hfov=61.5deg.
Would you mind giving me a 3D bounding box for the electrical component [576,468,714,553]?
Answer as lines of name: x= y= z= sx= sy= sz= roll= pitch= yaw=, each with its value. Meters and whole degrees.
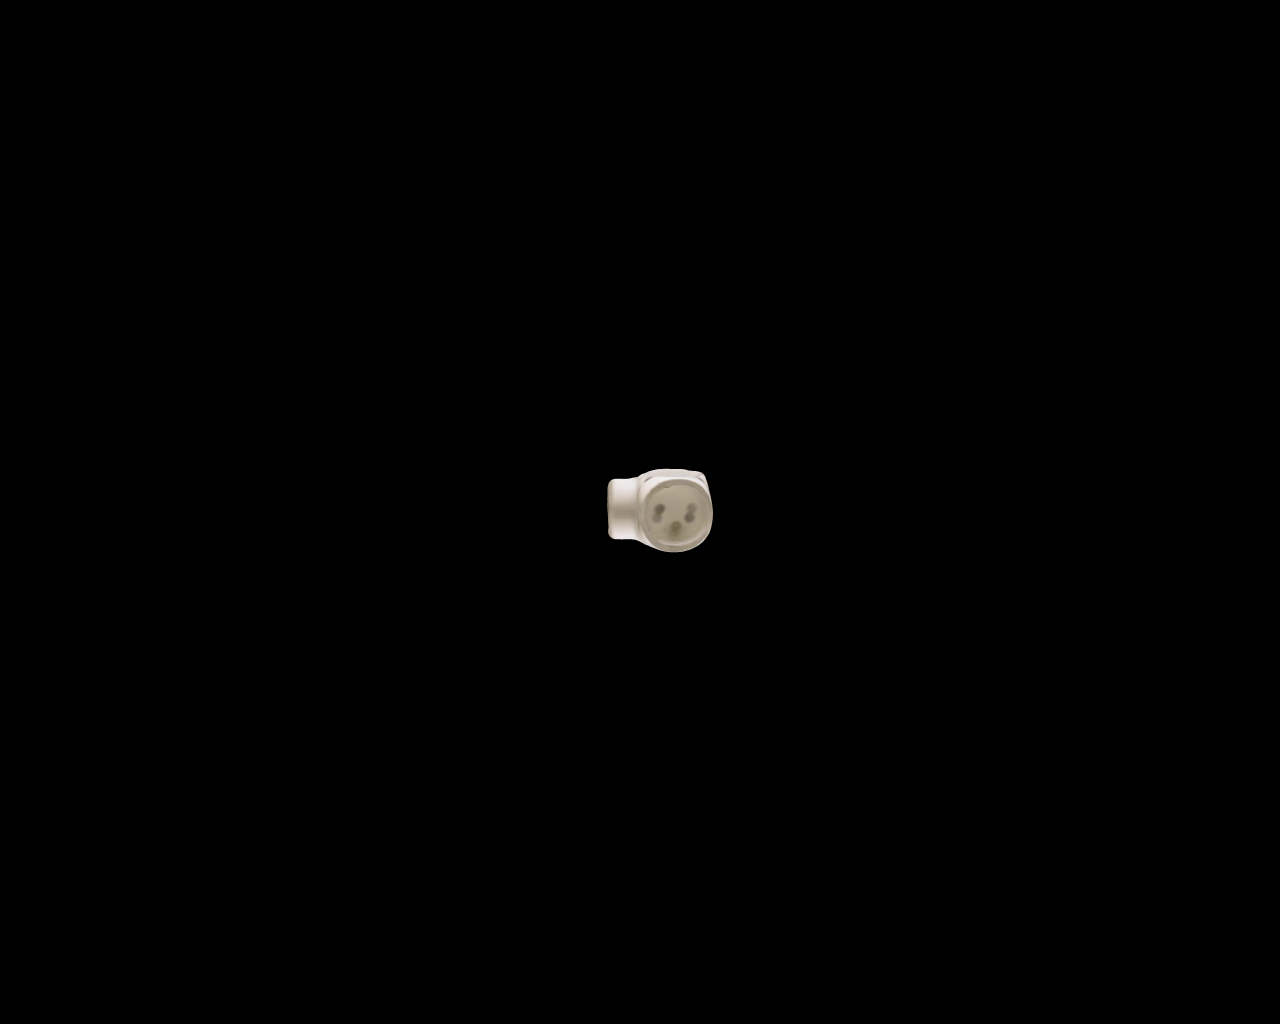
electrical component: x=0.001 y=-0.003 z=0.650 sx=0.079 sy=0.044 sz=0.077 roll=0 pitch=7 yaw=-4
